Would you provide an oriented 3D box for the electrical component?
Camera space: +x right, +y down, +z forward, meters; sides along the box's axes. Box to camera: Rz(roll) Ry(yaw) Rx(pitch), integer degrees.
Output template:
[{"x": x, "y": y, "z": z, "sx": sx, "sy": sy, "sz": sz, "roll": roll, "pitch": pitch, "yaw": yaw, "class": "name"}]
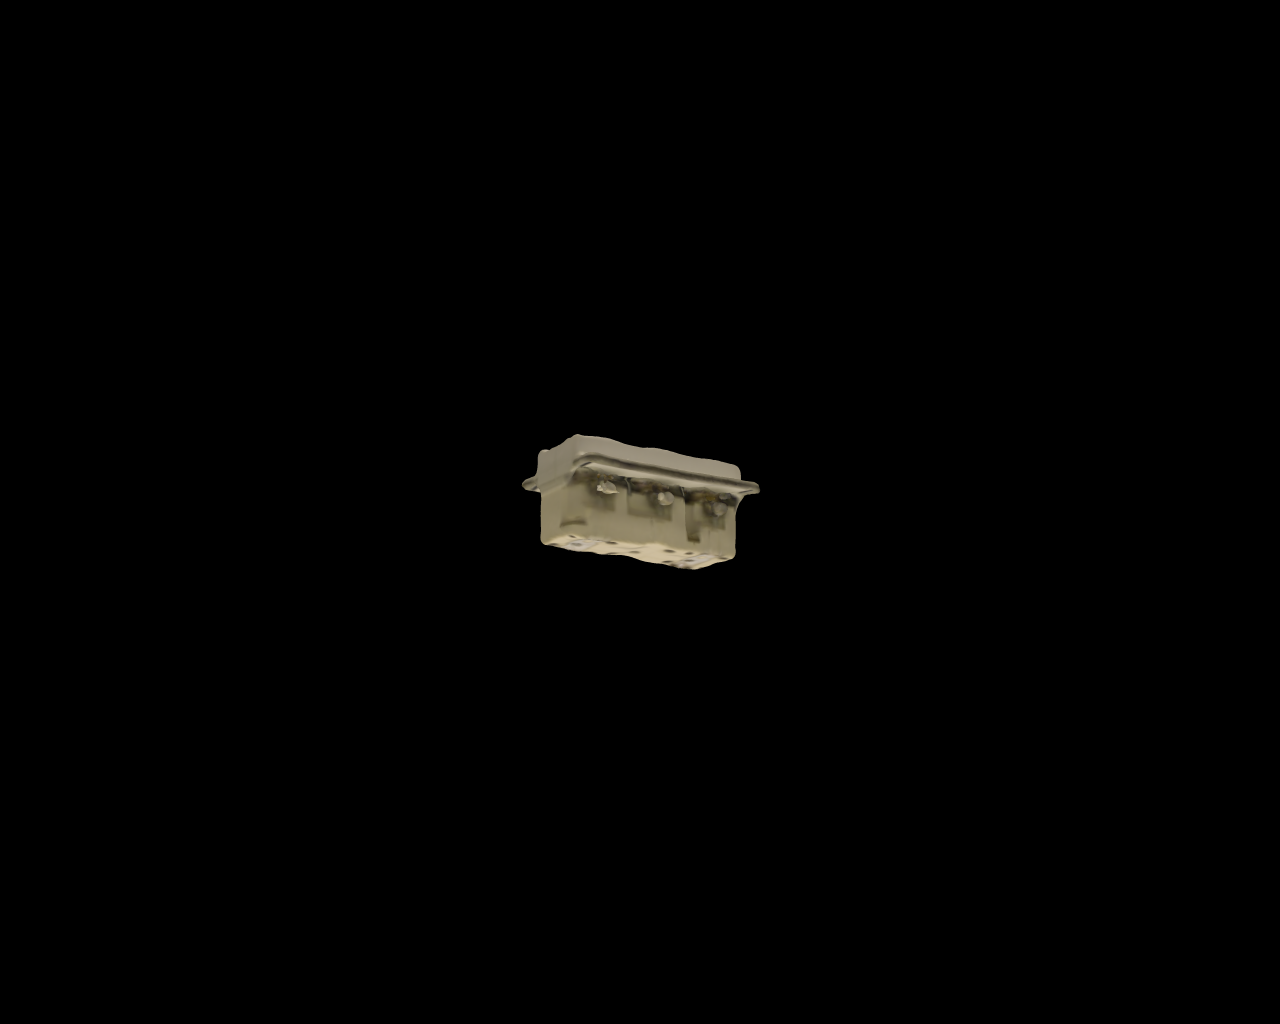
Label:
[{"x": 0.001, "y": -0.003, "z": 0.650, "sx": 0.121, "sy": 0.063, "sz": 0.078, "roll": 10, "pitch": -18, "yaw": -33, "class": "electrical component"}]
